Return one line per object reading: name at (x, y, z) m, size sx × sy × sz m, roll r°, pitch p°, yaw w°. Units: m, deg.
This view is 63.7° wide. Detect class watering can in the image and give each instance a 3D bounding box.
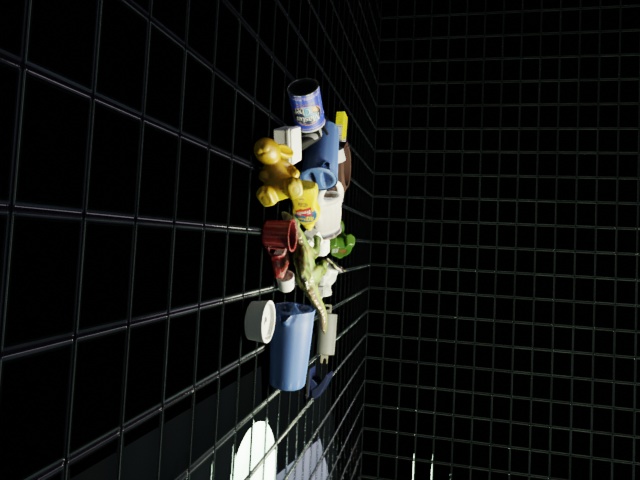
watering can at (0.006, -0.098, 1.948) m, size 0.353 × 0.104 × 0.220 m, roll -40°, pitch 135°, yaw -54°

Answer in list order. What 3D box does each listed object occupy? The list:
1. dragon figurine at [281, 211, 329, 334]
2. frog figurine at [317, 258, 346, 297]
dragon figurine at (-0.044, 0.106, 1.595) m, size 0.242 × 0.122 × 0.412 m, roll 10°, pitch 64°, yaw -79°
frog figurine at (0.015, 0.158, 2.071) m, size 0.159 × 0.123 × 0.137 m, roll -52°, pitch 177°, yaw 4°
